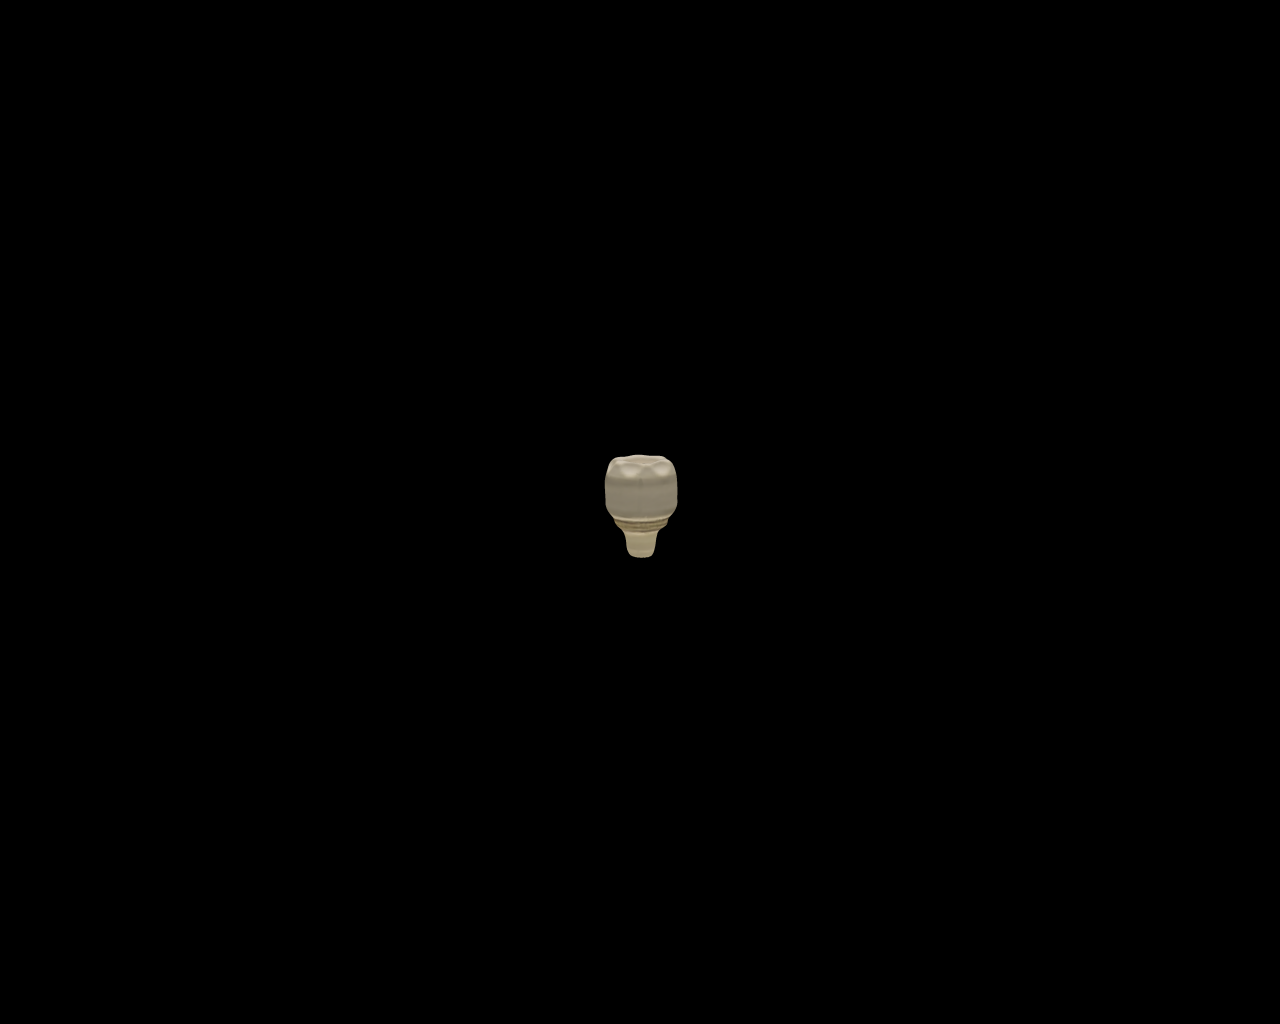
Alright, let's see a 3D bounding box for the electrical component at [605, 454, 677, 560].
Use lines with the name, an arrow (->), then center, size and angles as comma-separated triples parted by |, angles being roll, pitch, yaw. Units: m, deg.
electrical component -> 0.001, -0.003, 0.650 | 0.043, 0.062, 0.043 | 0, 11, 0
